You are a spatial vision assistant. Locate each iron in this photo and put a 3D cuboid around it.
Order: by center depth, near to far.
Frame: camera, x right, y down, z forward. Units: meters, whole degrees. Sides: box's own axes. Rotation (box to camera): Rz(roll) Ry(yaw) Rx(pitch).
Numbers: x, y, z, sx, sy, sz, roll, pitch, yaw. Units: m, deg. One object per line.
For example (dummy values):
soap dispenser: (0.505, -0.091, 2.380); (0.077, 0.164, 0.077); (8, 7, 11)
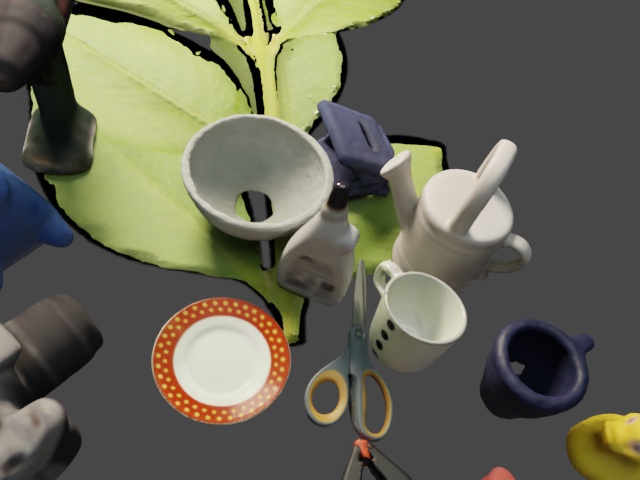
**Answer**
iron: (-0.362, -0.072, 0.543); (0.258, 0.141, 0.119); (37, 56, 13)

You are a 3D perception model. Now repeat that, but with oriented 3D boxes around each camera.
camera: (-0.243, 0.112, 0.469); (0.143, 0.101, 0.137); (40, 56, 15)

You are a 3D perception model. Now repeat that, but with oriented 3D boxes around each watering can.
watering can: (0.143, -0.029, 0.604); (0.173, 0.194, 0.101); (14, 54, -3)

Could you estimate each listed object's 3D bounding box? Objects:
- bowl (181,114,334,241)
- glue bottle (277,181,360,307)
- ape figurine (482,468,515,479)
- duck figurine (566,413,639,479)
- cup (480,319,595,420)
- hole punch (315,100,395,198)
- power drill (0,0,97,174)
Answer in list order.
bowl: (-0.072, -0.059, 0.646); (0.167, 0.075, 0.167); (7, 54, -9)
glue bottle: (0.005, 0.002, 0.561); (0.078, 0.173, 0.037); (23, 54, 3)
ape figurine: (0.164, 0.233, 0.489); (0.076, 0.092, 0.078); (7, 54, -8)
duck figurine: (0.305, 0.198, 0.552); (0.104, 0.086, 0.077); (11, 54, -6)
cup: (0.209, 0.133, 0.568); (0.118, 0.095, 0.091); (-18, 62, -24)
hole punch: (0.044, -0.115, 0.704); (0.101, 0.091, 0.108); (-9, 58, -19)
power drill: (-0.284, -0.170, 0.589); (0.076, 0.208, 0.229); (-1, 56, -14)
